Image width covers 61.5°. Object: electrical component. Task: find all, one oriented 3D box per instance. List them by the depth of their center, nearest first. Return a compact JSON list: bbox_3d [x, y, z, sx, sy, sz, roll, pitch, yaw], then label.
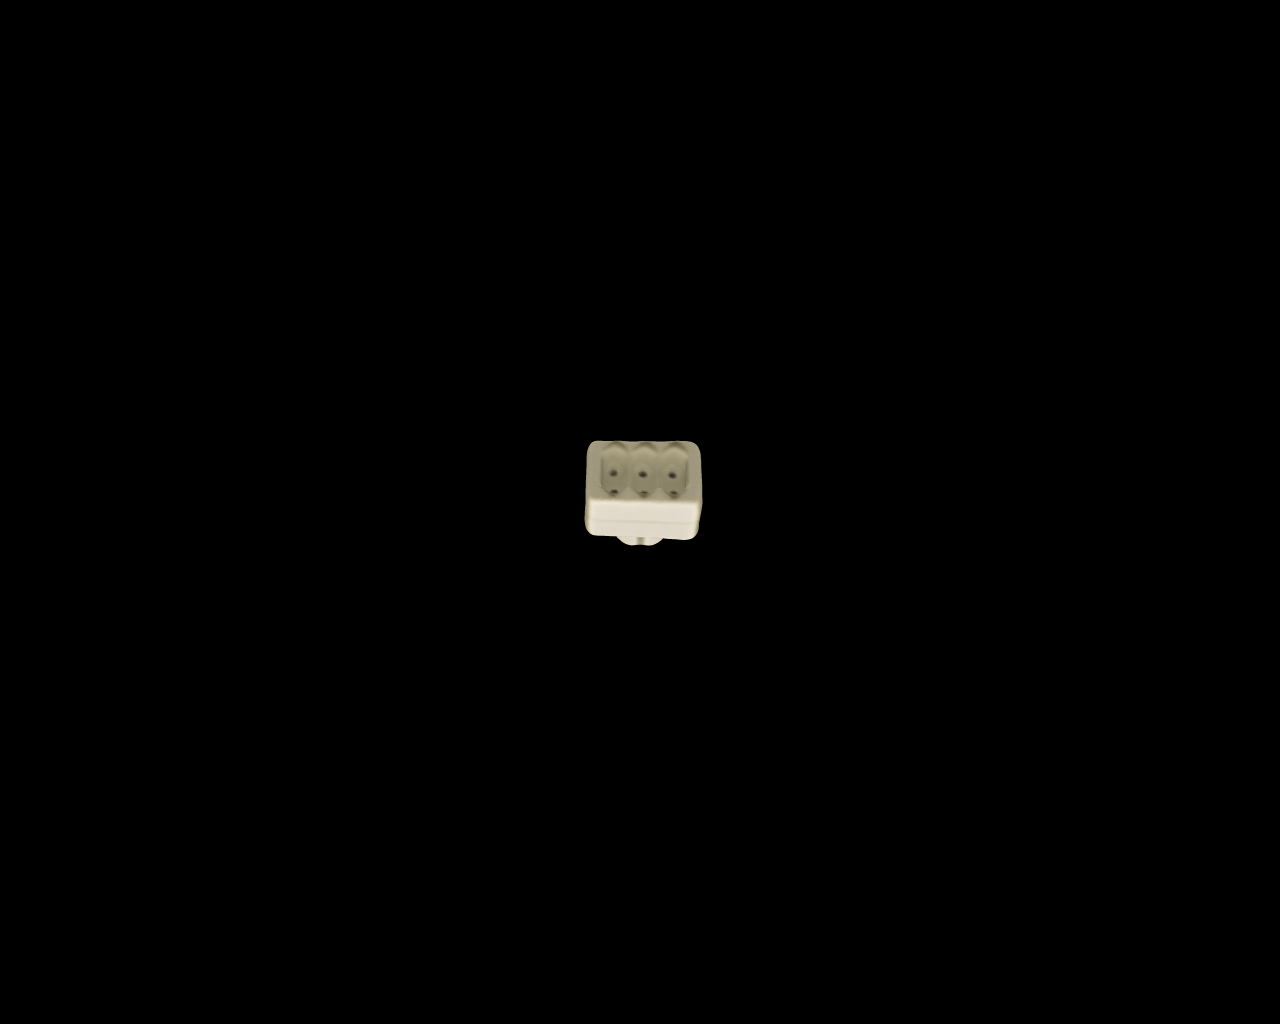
[{"bbox_3d":[0.001,-0.003,0.650,0.066,0.047,0.076,2,-35,-2],"label":"electrical component"}]
